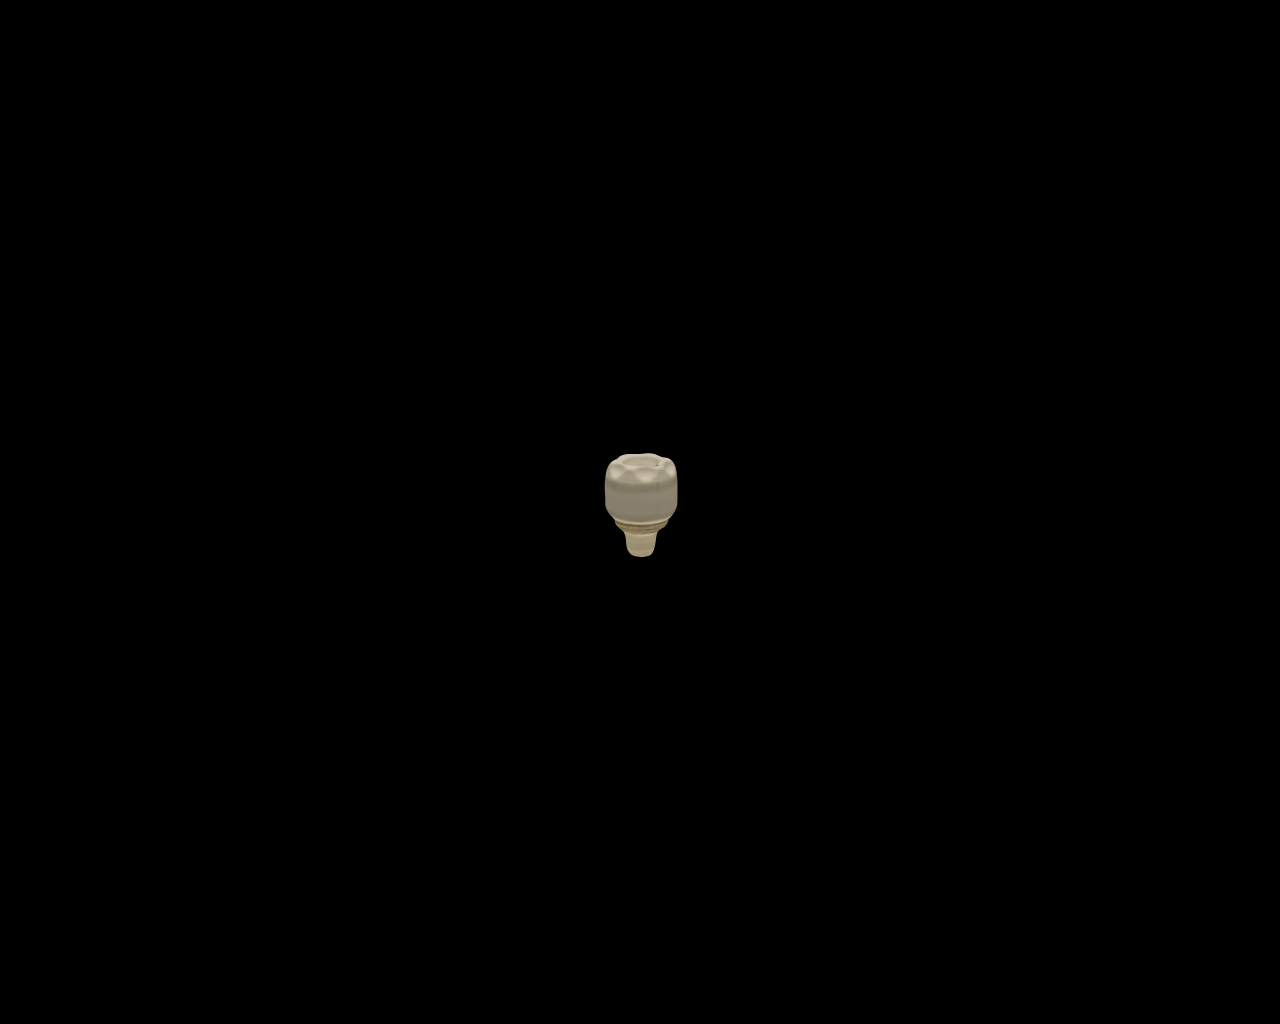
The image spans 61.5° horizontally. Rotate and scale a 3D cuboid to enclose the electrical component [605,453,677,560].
[{"bbox_3d":[0.001,-0.003,0.650,0.043,0.062,0.043,0,18,0],"label":"electrical component"}]
